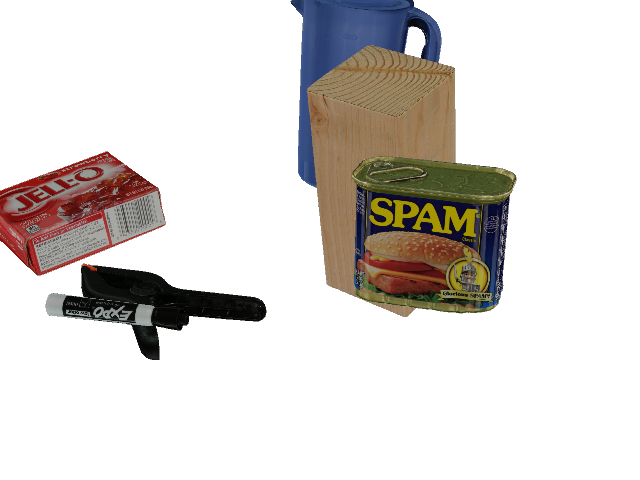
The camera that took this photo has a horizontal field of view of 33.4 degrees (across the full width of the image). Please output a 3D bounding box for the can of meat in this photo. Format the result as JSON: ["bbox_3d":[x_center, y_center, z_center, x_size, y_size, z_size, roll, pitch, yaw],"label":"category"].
[{"bbox_3d":[0.071,-0.003,0.692,0.102,0.084,0.057,7,24,15],"label":"can of meat"}]

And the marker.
[{"bbox_3d":[-0.165,0.058,0.872,0.121,0.020,0.020,5,1,13],"label":"marker"}]

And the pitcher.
[{"bbox_3d":[0.045,-0.184,1.305,0.144,0.243,0.149,-8,28,-26],"label":"pitcher"}]

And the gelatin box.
[{"bbox_3d":[-0.152,-0.019,0.654,0.089,0.030,0.073,-24,34,-27],"label":"gelatin box"}]

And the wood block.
[{"bbox_3d":[0.057,-0.049,0.919,0.091,0.206,0.090,22,45,32],"label":"wood block"}]

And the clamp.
[{"bbox_3d":[-0.185,0.067,1.112,0.210,0.036,0.164,15,20,29],"label":"clamp"}]
